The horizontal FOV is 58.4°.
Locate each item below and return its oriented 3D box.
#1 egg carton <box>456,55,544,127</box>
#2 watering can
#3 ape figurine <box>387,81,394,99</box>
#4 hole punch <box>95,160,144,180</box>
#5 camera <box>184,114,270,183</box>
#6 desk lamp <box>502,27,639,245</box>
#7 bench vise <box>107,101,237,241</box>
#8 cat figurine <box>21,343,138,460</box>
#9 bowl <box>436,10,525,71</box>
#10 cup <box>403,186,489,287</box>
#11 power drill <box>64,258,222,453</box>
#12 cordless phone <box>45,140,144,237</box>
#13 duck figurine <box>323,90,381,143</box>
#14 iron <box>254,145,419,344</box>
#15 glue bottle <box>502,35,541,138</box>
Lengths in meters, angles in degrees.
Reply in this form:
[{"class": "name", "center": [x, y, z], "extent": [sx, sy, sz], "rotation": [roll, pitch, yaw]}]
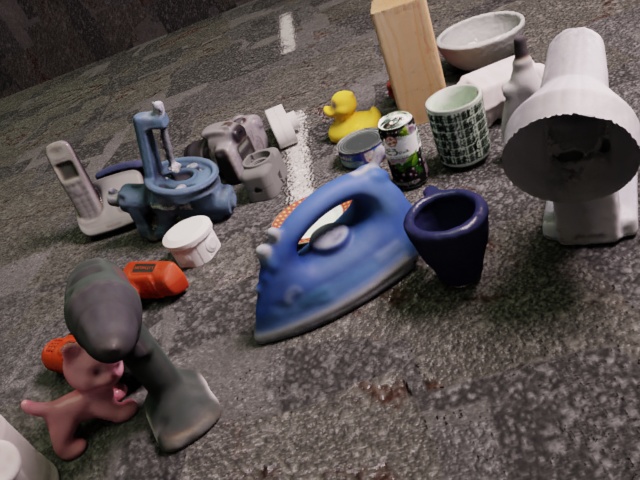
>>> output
[{"class": "egg carton", "center": [0.295, -0.242, 0.929], "extent": [0.150, 0.069, 0.107], "rotation": [-23, 33, 0]}, {"class": "watering can", "center": [-0.346, 0.207, 0.555], "extent": [0.172, 0.194, 0.101], "rotation": [-14, 34, 14]}, {"class": "ape figurine", "center": [0.159, -0.315, 1.095], "extent": [0.078, 0.092, 0.076], "rotation": [-28, 33, -7]}, {"class": "hole punch", "center": [-0.382, -0.131, 1.159], "extent": [0.108, 0.091, 0.101], "rotation": [-14, 34, 13]}, {"class": "camera", "center": [-0.189, -0.183, 1.107], "extent": [0.136, 0.101, 0.143], "rotation": [-4, 37, 27]}, {"class": "desk lamp", "center": [0.270, -0.096, 0.601], "extent": [0.117, 0.214, 0.203], "rotation": [-2, 38, 29]}, {"class": "bench vise", "center": [-0.267, -0.105, 0.932], "extent": [0.207, 0.220, 0.121], "rotation": [-23, 33, 0]}, {"class": "cat figurine", "center": [-0.268, 0.161, 0.644], "extent": [0.128, 0.118, 0.067], "rotation": [-37, 35, -20]}, {"class": "bowl", "center": [0.312, -0.373, 1.102], "extent": [0.167, 0.075, 0.167], "rotation": [-16, 33, 11]}, {"class": "cup", "center": [0.146, -0.003, 0.651], "extent": [0.091, 0.095, 0.117], "rotation": [-20, 33, 4]}, {"class": "power drill", "center": [-0.183, 0.113, 0.579], "extent": [0.076, 0.209, 0.228], "rotation": [-34, 34, -16]}, {"class": "cordless phone", "center": [-0.404, -0.106, 1.048], "extent": [0.147, 0.185, 0.094], "rotation": [-18, 33, 7]}, {"class": "duck figurine", "center": [0.055, -0.231, 1.043], "extent": [0.104, 0.086, 0.077], "rotation": [-9, 35, 20]}, {"class": "iron", "center": [0.006, 0.002, 0.685], "extent": [0.259, 0.142, 0.118], "rotation": [-34, 34, -17]}, {"class": "glue bottle", "center": [0.277, -0.190, 0.769], "extent": [0.078, 0.173, 0.037], "rotation": [-11, 35, 18]}]
